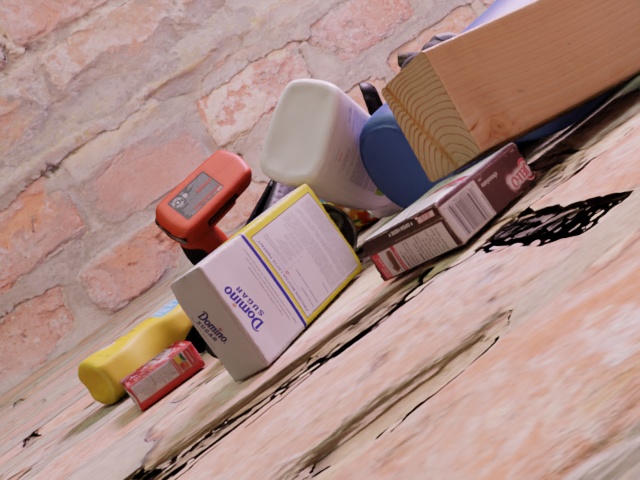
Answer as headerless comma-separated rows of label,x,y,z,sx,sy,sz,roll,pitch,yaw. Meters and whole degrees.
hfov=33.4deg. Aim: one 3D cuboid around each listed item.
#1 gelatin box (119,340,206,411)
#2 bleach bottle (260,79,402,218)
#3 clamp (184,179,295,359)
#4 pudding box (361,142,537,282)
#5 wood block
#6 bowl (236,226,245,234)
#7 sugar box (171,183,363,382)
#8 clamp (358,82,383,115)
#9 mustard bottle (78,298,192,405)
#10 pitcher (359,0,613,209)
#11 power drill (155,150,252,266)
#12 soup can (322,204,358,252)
gelatin box,-0.152,0.127,1.022,0.073,0.030,0.089,-35,6,-14
bleach bottle,0.034,-0.069,1.050,0.068,0.102,0.250,13,-8,28
clamp,-0.069,0.024,1.025,0.210,0.036,0.165,-63,12,-3
pudding box,0.097,-0.021,0.797,0.113,0.039,0.090,-35,3,-41
wood block,0.168,-0.137,0.872,0.205,0.091,0.090,-28,-3,-22
bowl,-0.108,0.037,1.338,0.162,0.055,0.162,-44,6,6
sugar box,-0.038,0.030,0.861,0.048,0.093,0.176,-31,5,38
clamp,0.071,-0.117,1.218,0.171,0.039,0.120,13,-39,-32
mustard bottle,-0.179,0.108,1.205,0.191,0.058,0.096,-37,2,-28
pitcher,0.157,-0.128,0.998,0.242,0.145,0.149,-41,-4,-32
power drill,-0.085,-0.007,1.128,0.184,0.057,0.187,-46,-36,-18
soup can,-0.007,0.001,1.068,0.068,0.068,0.102,-35,5,-11
